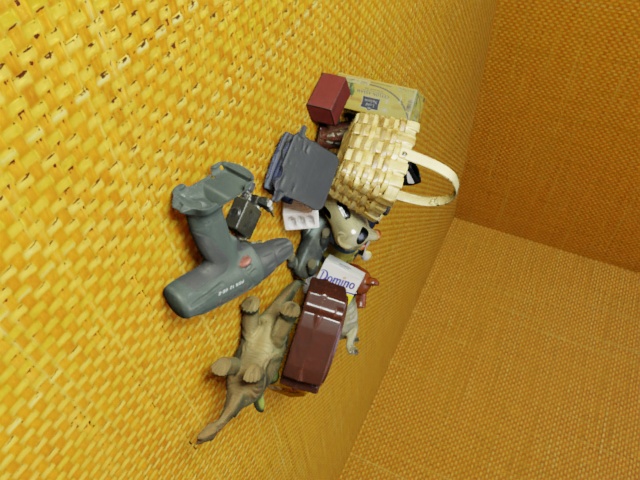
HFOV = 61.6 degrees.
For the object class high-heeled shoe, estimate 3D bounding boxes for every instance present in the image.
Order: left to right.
[{"bbox_3d":[0.222,-0.262,1.436,0.086,0.145,0.248,-50,154,-49],"label":"high-heeled shoe"}]

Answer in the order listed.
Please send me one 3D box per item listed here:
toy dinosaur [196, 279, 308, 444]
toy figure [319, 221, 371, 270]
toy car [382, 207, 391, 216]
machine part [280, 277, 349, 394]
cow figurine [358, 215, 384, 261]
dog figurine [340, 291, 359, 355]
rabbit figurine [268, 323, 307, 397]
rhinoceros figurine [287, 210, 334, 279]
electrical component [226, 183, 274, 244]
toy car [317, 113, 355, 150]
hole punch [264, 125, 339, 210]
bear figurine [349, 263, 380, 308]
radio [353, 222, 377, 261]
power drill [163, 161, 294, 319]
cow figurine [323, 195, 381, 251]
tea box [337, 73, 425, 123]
[{"bbox_3d":[-0.109,0.198,1.039,0.471,0.105,0.198,-58,165,-45],"label":"toy dinosaur"},{"bbox_3d":[0.049,0.009,1.271,0.089,0.082,0.180,-27,160,-42],"label":"toy figure"},{"bbox_3d":[0.117,-0.106,1.228,0.201,0.074,0.056,40,68,-68],"label":"toy car"},{"bbox_3d":[-0.008,0.187,1.079,0.201,0.087,0.201,-77,-174,-82],"label":"machine part"},{"bbox_3d":[0.125,-0.030,1.520,0.167,0.068,0.098,-68,155,-11],"label":"cow figurine"},{"bbox_3d":[0.048,0.163,1.317,0.172,0.121,0.190,-132,-134,-70],"label":"dog figurine"},{"bbox_3d":[-0.051,0.269,1.243,0.162,0.122,0.173,57,35,-59],"label":"rabbit figurine"},{"bbox_3d":[-0.002,-0.004,1.171,0.190,0.073,0.112,-66,159,-15],"label":"rhinoceros figurine"},{"bbox_3d":[-0.114,-0.033,0.873,0.102,0.045,0.078,-65,162,-16],"label":"electrical component"},{"bbox_3d":[0.045,-0.220,1.132,0.202,0.053,0.089,-30,139,-64],"label":"toy car"},{"bbox_3d":[-0.045,-0.122,0.948,0.115,0.092,0.142,26,85,-42],"label":"hole punch"},{"bbox_3d":[0.086,0.126,1.406,0.196,0.120,0.131,-113,-145,-82],"label":"bear figurine"},{"bbox_3d":[0.101,-0.068,1.404,0.131,0.073,0.229,88,26,-45],"label":"radio"},{"bbox_3d":[-0.128,-0.006,0.770,0.232,0.086,0.207,-36,146,-34],"label":"power drill"},{"bbox_3d":[0.037,-0.070,1.102,0.127,0.085,0.195,-9,74,-53],"label":"cow figurine"},{"bbox_3d":[0.117,-0.281,1.088,0.098,0.170,0.068,-8,114,-68],"label":"tea box"}]
